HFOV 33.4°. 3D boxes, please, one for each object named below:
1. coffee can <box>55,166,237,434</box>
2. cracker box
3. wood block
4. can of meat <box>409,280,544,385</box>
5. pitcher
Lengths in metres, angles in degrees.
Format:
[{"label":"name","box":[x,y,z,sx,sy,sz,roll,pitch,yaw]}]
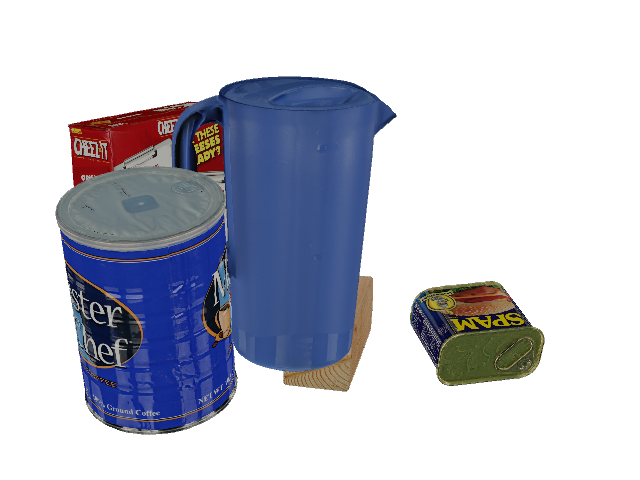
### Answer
[{"label":"coffee can","box":[-0.108,0.037,0.683,0.103,0.140,0.103,-1,29,0]},{"label":"cracker box","box":[-0.164,-0.022,1.074,0.072,0.214,0.163,10,20,37]},{"label":"wood block","box":[0.014,0.122,1.487,0.091,0.090,0.206,5,19,9]},{"label":"can of meat","box":[0.142,0.084,0.991,0.102,0.057,0.084,-4,32,-15]},{"label":"pitcher","box":[-0.032,-0.015,0.918,0.149,0.243,0.144,14,22,29]}]
